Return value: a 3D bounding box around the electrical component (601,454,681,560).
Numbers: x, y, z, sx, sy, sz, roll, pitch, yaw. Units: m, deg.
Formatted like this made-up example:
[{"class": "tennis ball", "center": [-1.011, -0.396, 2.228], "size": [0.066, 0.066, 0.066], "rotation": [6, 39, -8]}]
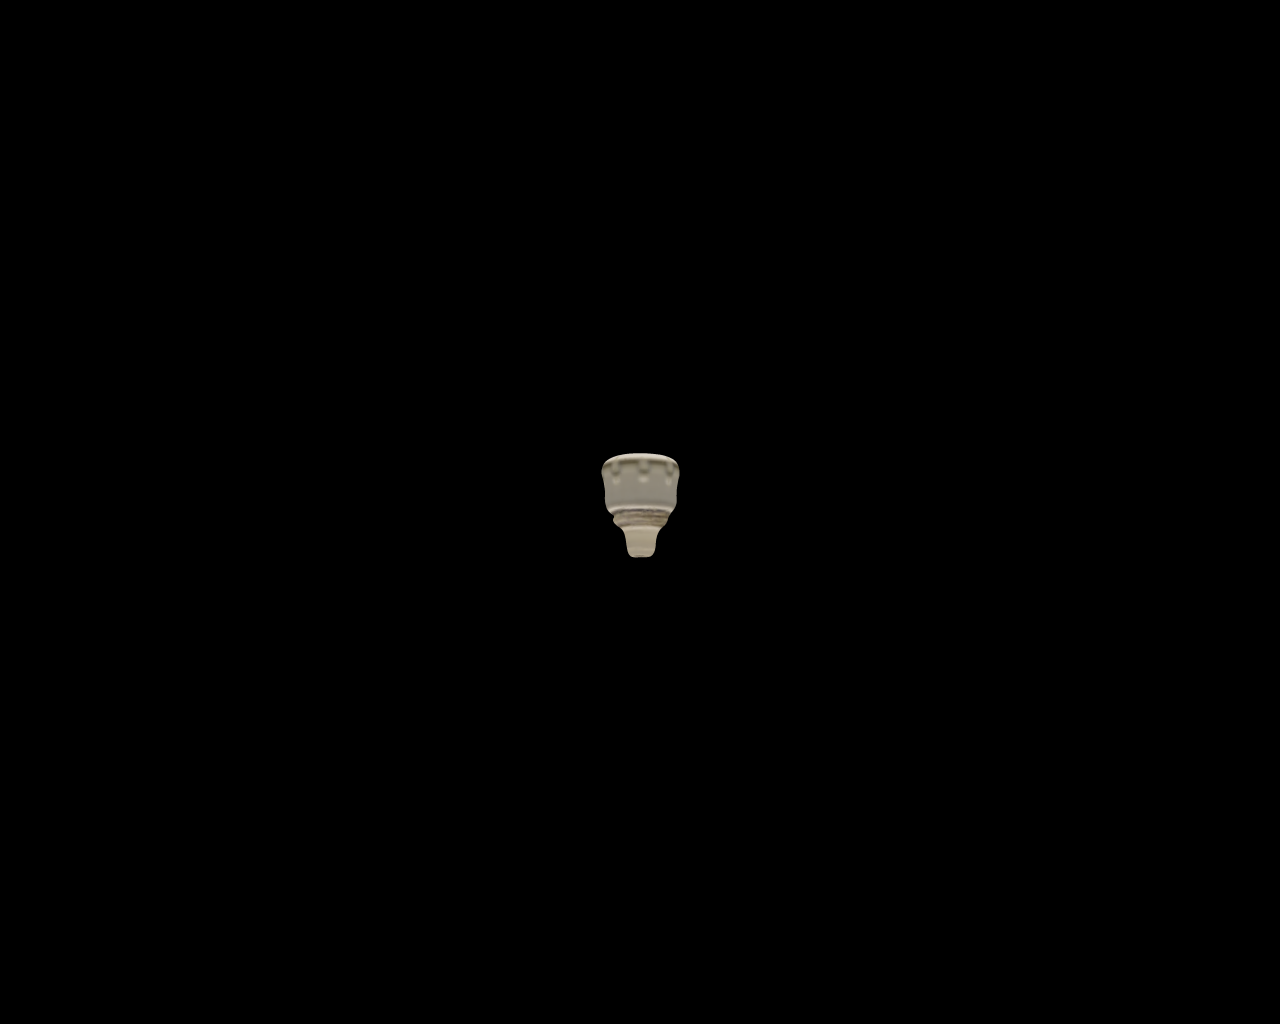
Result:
[{"class": "electrical component", "center": [0.001, -0.003, 0.650], "size": [0.048, 0.062, 0.048], "rotation": [0, -7, 0]}]
